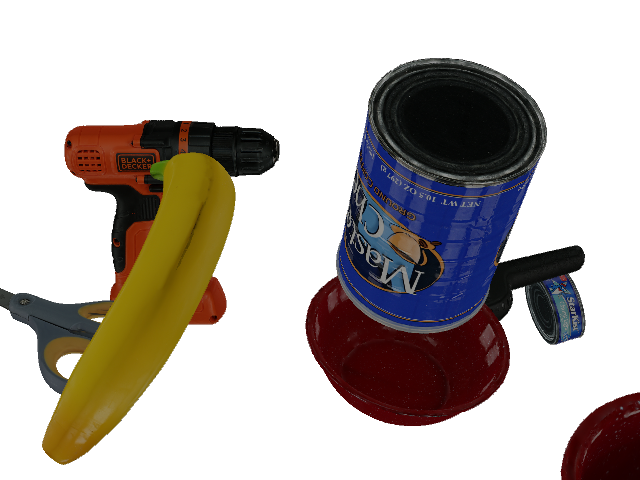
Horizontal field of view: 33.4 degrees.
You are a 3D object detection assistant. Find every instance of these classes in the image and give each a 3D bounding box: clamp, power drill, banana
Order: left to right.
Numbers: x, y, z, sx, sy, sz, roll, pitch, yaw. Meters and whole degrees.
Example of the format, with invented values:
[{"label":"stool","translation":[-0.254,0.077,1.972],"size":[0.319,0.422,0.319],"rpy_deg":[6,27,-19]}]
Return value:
[{"label":"banana","translation":[-0.077,0.017,0.514],"size":[0.037,0.197,0.070],"rpy_deg":[35,-49,-19]},{"label":"power drill","translation":[-0.126,-0.017,0.947],"size":[0.184,0.188,0.057],"rpy_deg":[1,26,5]},{"label":"clamp","translation":[0.139,0.033,1.025],"size":[0.165,0.036,0.209],"rpy_deg":[18,33,31]}]

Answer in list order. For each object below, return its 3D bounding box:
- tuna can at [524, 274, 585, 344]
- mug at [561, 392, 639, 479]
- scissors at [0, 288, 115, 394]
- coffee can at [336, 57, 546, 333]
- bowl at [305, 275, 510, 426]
[{"label":"tuna can","translation":[0.260,0.072,1.189],"size":[0.033,0.086,0.086],"rpy_deg":[-17,2,-8]},{"label":"mug","translation":[0.137,0.113,0.365],"size":[0.117,0.081,0.093],"rpy_deg":[5,37,8]},{"label":"scissors","translation":[-0.195,0.057,0.697],"size":[0.202,0.016,0.096],"rpy_deg":[9,34,12]},{"label":"coffee can","translation":[0.069,-0.025,0.650],"size":[0.102,0.103,0.140],"rpy_deg":[0,-40,-9]},{"label":"bowl","translation":[0.064,0.092,0.843],"size":[0.162,0.055,0.162],"rpy_deg":[6,40,-6]}]
